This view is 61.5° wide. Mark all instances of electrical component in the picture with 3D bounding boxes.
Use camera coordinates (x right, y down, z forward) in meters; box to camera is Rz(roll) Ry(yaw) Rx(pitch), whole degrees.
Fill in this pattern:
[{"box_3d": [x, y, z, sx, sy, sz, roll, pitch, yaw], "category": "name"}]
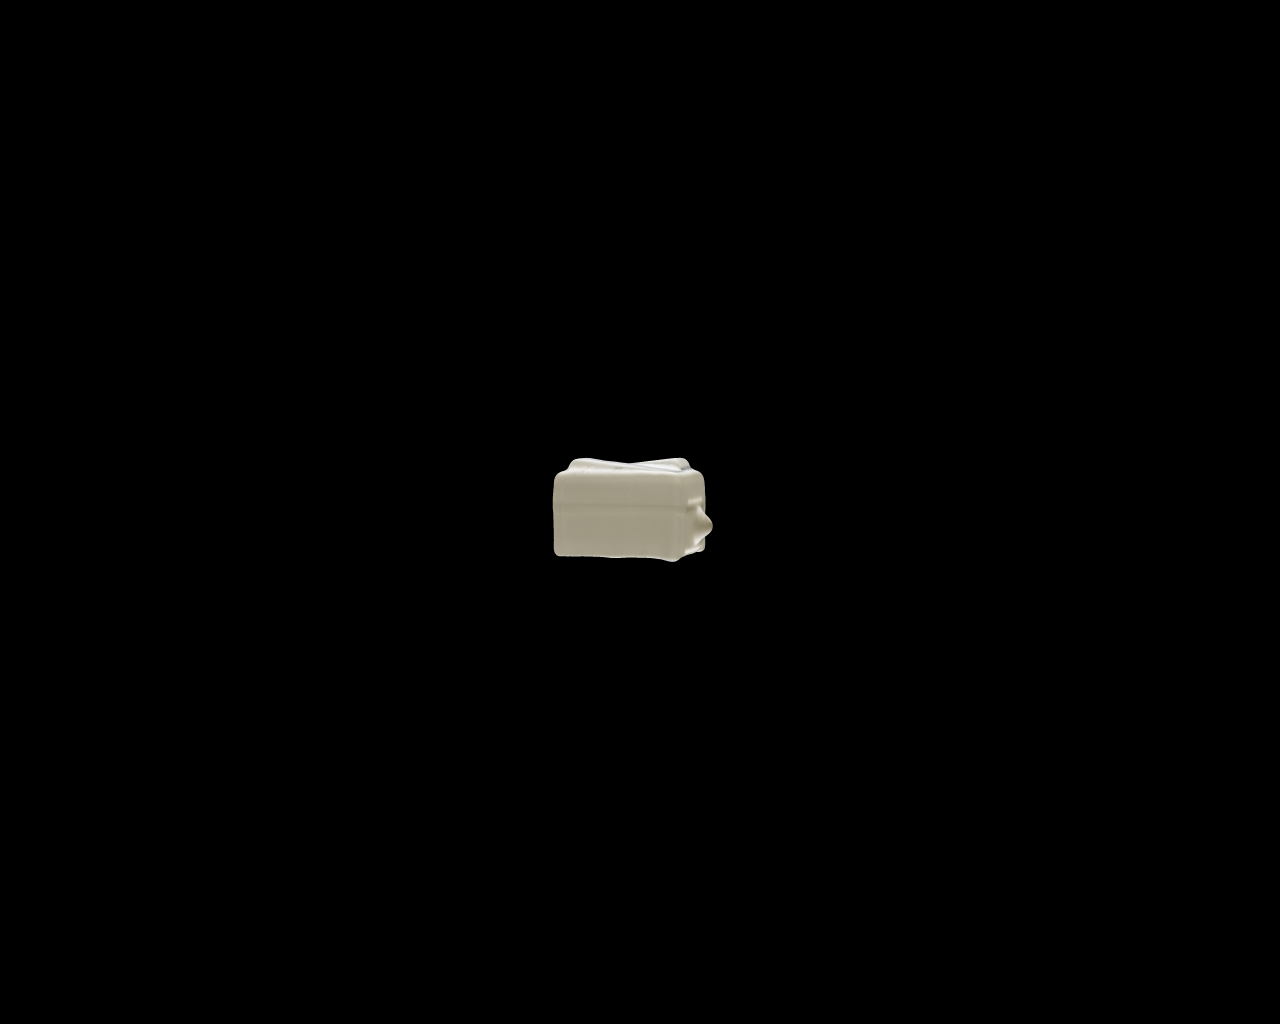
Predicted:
[{"box_3d": [0.001, -0.003, 0.650, 0.096, 0.061, 0.062, 1, 4, 20], "category": "electrical component"}]
